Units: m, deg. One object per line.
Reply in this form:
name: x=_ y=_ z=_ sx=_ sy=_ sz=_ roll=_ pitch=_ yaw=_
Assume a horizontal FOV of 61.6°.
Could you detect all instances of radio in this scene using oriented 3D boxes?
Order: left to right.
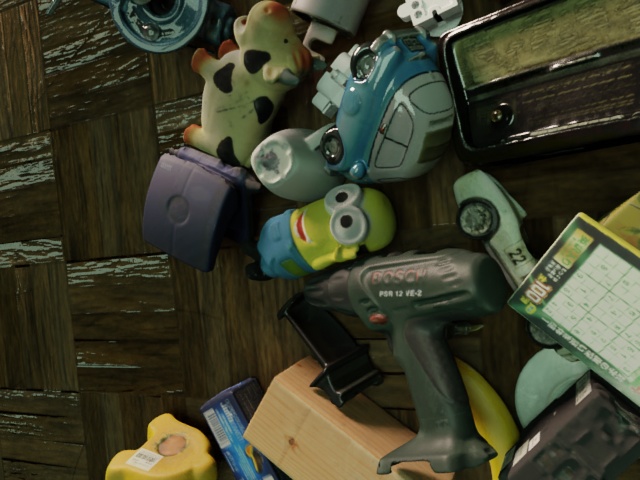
radio: x=0.219 y=-0.140 z=0.450 sx=0.230 sy=0.073 sz=0.131 roll=-5 pitch=92 yaw=47

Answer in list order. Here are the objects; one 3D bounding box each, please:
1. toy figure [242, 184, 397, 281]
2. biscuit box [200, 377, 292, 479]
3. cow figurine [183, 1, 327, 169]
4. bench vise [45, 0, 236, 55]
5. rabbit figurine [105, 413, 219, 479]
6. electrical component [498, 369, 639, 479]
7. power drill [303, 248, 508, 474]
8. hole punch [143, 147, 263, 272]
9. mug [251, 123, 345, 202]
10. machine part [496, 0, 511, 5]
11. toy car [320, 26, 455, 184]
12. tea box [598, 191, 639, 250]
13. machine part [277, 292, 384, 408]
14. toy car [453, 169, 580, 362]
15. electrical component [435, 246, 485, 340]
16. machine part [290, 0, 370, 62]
toy figure: x=-0.002 y=-0.005 z=0.596 sx=0.180 sy=0.089 sz=0.082 roll=-25 pitch=87 yaw=33
biscuit box: x=-0.065 y=0.271 z=0.651 sx=0.059 sy=0.063 sz=0.202 roll=-35 pitch=79 yaw=23
cow figurine: x=-0.074 y=-0.163 z=0.588 sx=0.127 sy=0.085 sz=0.194 roll=34 pitch=133 yaw=12
bench vise: x=-0.214 y=-0.286 z=0.597 sx=0.224 sy=0.240 sz=0.128 roll=33 pitch=103 yaw=2
rabbit figurine: x=-0.171 y=0.331 z=0.692 sx=0.163 sy=0.122 sz=0.173 roll=7 pitch=109 yaw=14
electrical component: x=0.216 y=0.180 z=0.465 sx=0.058 sy=0.115 sz=0.134 roll=43 pitch=110 yaw=21
power drill: x=0.080 y=0.113 z=0.523 sx=0.232 sy=0.086 sz=0.207 roll=-21 pitch=67 yaw=42
hole punch: x=-0.145 y=-0.036 z=0.628 sx=0.142 sy=0.092 sz=0.115 roll=26 pitch=133 yaw=25
mug: x=-0.016 y=-0.086 z=0.581 sx=0.109 sy=0.107 sz=0.081 roll=-30 pitch=83 yaw=25
machine part: x=0.201 y=-0.338 z=0.478 sx=0.201 sy=0.087 sz=0.201 roll=-37 pitch=78 yaw=20
toy car: x=0.076 y=-0.112 z=0.513 sx=0.103 sy=0.109 sz=0.161 roll=45 pitch=136 yaw=26
tea box: x=0.295 y=0.047 z=0.446 sx=0.068 sy=0.098 sz=0.170 roll=-42 pitch=74 yaw=-3
machine part: x=0.006 y=0.118 z=0.609 sx=0.139 sy=0.084 sz=0.039 roll=52 pitch=141 yaw=25
toy car: x=0.192 y=0.022 z=0.510 sx=0.056 sy=0.073 sz=0.202 roll=-35 pitch=79 yaw=23
electrical component: x=0.128 y=0.058 z=0.562 sx=0.078 sy=0.045 sz=0.102 roll=-3 pitch=89 yaw=53
machine part: x=0.034 y=-0.306 z=0.560 sx=0.079 sy=0.079 sz=0.243 roll=30 pitch=106 yaw=20
